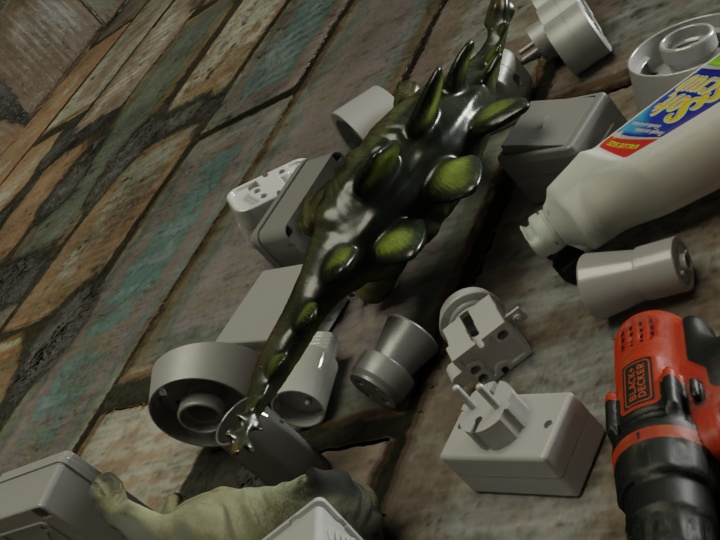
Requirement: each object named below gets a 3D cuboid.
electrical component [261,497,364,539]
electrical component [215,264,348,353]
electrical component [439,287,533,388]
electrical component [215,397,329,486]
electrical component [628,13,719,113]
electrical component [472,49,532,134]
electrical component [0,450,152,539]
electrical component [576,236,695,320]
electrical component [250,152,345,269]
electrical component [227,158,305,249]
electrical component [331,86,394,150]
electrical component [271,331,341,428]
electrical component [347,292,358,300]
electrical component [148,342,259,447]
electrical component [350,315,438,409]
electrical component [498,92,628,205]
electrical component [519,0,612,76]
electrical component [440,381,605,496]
[{"bbox_3d":[-0.028,0.194,0.609,0.100,0.099,0.048,-39,13,9],"label":"electrical component"},{"bbox_3d":[-0.068,0.045,0.952,0.100,0.048,0.099,-9,42,51],"label":"electrical component"},{"bbox_3d":[0.083,0.043,0.739,0.066,0.048,0.055,-39,33,10],"label":"electrical component"},{"bbox_3d":[-0.070,0.128,0.795,0.043,0.077,0.079,-48,26,-9],"label":"electrical component"},{"bbox_3d":[0.247,-0.142,0.789,0.099,0.064,0.099,-22,27,12],"label":"electrical component"},{"bbox_3d":[0.110,-0.162,1.003,0.095,0.053,0.059,-21,33,39],"label":"electrical component"},{"bbox_3d":[-0.242,0.209,0.887,0.109,0.109,0.056,-23,35,37],"label":"electrical component"},{"bbox_3d":[0.174,0.003,0.672,0.065,0.044,0.044,-17,36,35],"label":"electrical component"},{"bbox_3d":[-0.042,-0.047,1.021,0.057,0.078,0.113,-10,41,48],"label":"electrical component"},{"bbox_3d":[-0.081,-0.065,1.106,0.095,0.059,0.053,-26,35,-9],"label":"electrical component"},{"bbox_3d":[0.030,-0.122,1.003,0.060,0.108,0.108,-39,25,-5],"label":"electrical component"},{"bbox_3d":[-0.041,0.081,0.862,0.043,0.043,0.081,-27,30,32],"label":"electrical component"},{"bbox_3d":[0.000,0.000,0.939,0.035,0.035,0.061,-23,34,36],"label":"electrical component"},{"bbox_3d":[-0.127,0.101,0.902,0.099,0.099,0.064,-29,35,28],"label":"electrical component"},{"bbox_3d":[0.024,0.067,0.787,0.055,0.045,0.045,-53,27,-20],"label":"electrical component"},{"bbox_3d":[0.161,-0.094,0.816,0.096,0.061,0.061,-1,48,55],"label":"electrical component"},{"bbox_3d":[0.178,-0.217,0.990,0.074,0.052,0.138,-34,27,19],"label":"electrical component"},{"bbox_3d":[0.084,0.090,0.628,0.083,0.075,0.047,-11,41,49],"label":"electrical component"}]
